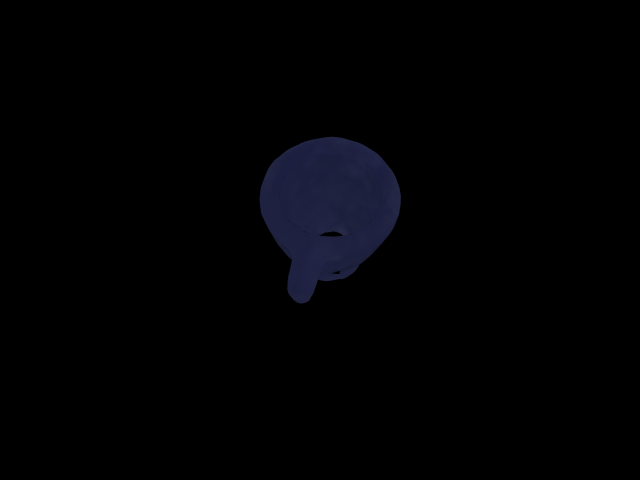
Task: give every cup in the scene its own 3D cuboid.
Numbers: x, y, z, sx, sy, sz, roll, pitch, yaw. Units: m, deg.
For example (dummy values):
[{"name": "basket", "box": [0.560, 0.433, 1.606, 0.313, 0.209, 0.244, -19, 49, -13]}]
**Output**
[{"name": "cup", "box": [0.004, 0.001, 0.400, 0.091, 0.095, 0.118, 13, 62, 7]}]
